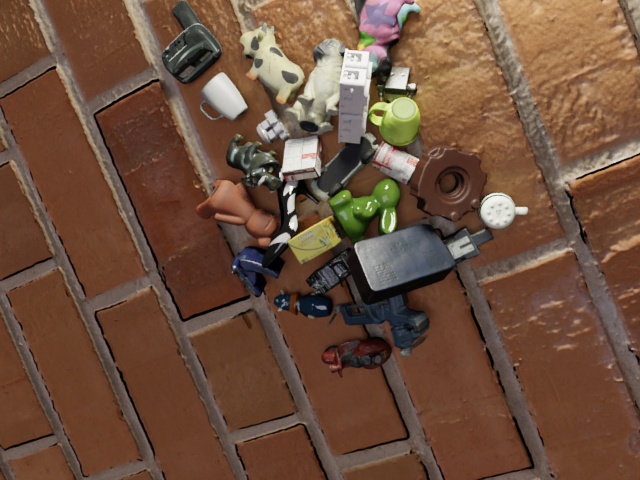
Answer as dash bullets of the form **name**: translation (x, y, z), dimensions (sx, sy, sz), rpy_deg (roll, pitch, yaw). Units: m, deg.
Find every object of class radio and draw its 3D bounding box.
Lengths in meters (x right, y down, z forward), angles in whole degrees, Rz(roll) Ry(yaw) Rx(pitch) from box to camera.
- **radio**: translation (0.183, 0.051, 1.239), dimensions (0.230, 0.073, 0.131), rpy_deg (-14, 64, -24)

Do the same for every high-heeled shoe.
- **high-heeled shoe**: translation (-0.110, -0.063, 1.334), dimensions (0.145, 0.086, 0.249), rpy_deg (36, 77, 3)

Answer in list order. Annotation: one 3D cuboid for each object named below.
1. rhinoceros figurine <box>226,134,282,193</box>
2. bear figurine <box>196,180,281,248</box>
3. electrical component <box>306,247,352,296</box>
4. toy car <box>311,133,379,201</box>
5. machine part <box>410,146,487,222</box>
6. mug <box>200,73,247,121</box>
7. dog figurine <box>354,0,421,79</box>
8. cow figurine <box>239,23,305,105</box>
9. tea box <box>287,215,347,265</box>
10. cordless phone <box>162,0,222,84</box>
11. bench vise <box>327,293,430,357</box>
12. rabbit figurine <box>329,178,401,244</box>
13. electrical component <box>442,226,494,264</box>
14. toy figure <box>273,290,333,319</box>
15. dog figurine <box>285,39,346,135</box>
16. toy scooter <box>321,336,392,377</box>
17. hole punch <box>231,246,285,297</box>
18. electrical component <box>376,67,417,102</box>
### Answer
- **rhinoceros figurine**: translation (-0.165, -0.186, 1.334), dimensions (0.191, 0.073, 0.112), rpy_deg (34, 93, 32)
- **bear figurine**: translation (-0.200, -0.067, 1.388), dimensions (0.195, 0.132, 0.120), rpy_deg (36, 70, -23)
- **electrical component**: translation (0.038, 0.076, 1.324), dimensions (0.115, 0.134, 0.058), rpy_deg (-33, 91, 19)
- **toy car**: translation (0.060, -0.182, 1.321), dimensions (0.201, 0.056, 0.073), rpy_deg (-45, 79, 15)
- **machine part**: translation (0.297, -0.130, 1.237), dimensions (0.179, 0.056, 0.179), rpy_deg (-2, 105, -9)
- **mug**: translation (-0.246, -0.347, 1.360), dimensions (0.107, 0.081, 0.109), rpy_deg (45, 102, -6)
- **dog figurine**: translation (0.114, -0.481, 1.232), dimensions (0.191, 0.108, 0.219), rpy_deg (41, 106, 6)
- **cow figurine**: translation (-0.119, -0.436, 1.311), dimensions (0.195, 0.085, 0.127), rpy_deg (42, 109, 5)
- **tea box**: translation (-0.003, -0.004, 1.304), dimensions (0.098, 0.169, 0.068), rpy_deg (-30, 91, 15)
- **cordless phone**: translation (-0.353, -0.510, 1.373), dimensions (0.146, 0.088, 0.184), rpy_deg (-35, 78, 17)
- **bench vise**: translation (0.144, 0.182, 1.329), dimensions (0.241, 0.129, 0.223), rpy_deg (-12, 106, 36)
- **rabbit figurine**: translation (0.125, -0.076, 1.291), dimensions (0.170, 0.121, 0.159), rpy_deg (-31, 83, 2)
- **electrical component**: translation (0.350, 0.006, 1.279), dimensions (0.119, 0.048, 0.075), rpy_deg (-32, 90, 16)
- **toy figure**: translation (-0.045, 0.169, 1.400), dimensions (0.155, 0.064, 0.057), rpy_deg (5, 137, 18)
- **dog figurine**: translation (0.002, -0.368, 1.301), dimensions (0.121, 0.172, 0.190), rpy_deg (23, 66, -20)
- **toy scooter**: translation (0.086, 0.297, 1.347), dimensions (0.184, 0.135, 0.075), rpy_deg (-10, 94, 14)
- **hole punch**: translation (-0.158, 0.067, 1.379), dimensions (0.092, 0.142, 0.115), rpy_deg (-38, 102, 18)
- **electrical component**: translation (0.179, -0.365, 1.270), dimensions (0.102, 0.045, 0.078), rpy_deg (3, 70, 11)
